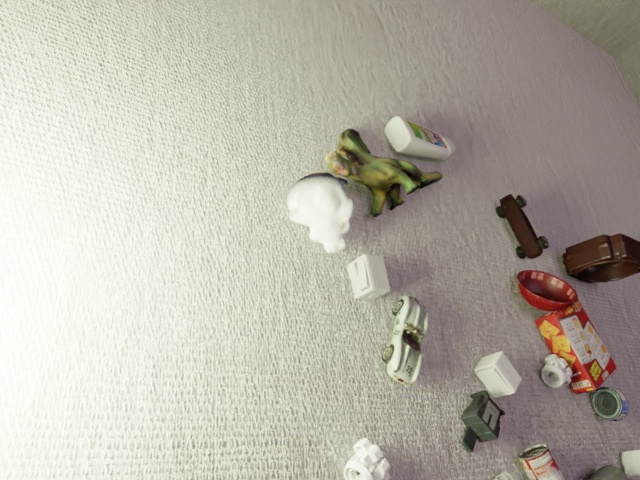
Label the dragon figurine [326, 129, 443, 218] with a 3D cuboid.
[{"bbox_3d":[0.151,-0.195,1.281,0.244,0.120,0.415,50,35,9],"label":"dragon figurine"}]

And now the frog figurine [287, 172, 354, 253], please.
[{"bbox_3d":[0.003,-0.054,1.063,0.137,0.121,0.162,-4,73,-4],"label":"frog figurine"}]
